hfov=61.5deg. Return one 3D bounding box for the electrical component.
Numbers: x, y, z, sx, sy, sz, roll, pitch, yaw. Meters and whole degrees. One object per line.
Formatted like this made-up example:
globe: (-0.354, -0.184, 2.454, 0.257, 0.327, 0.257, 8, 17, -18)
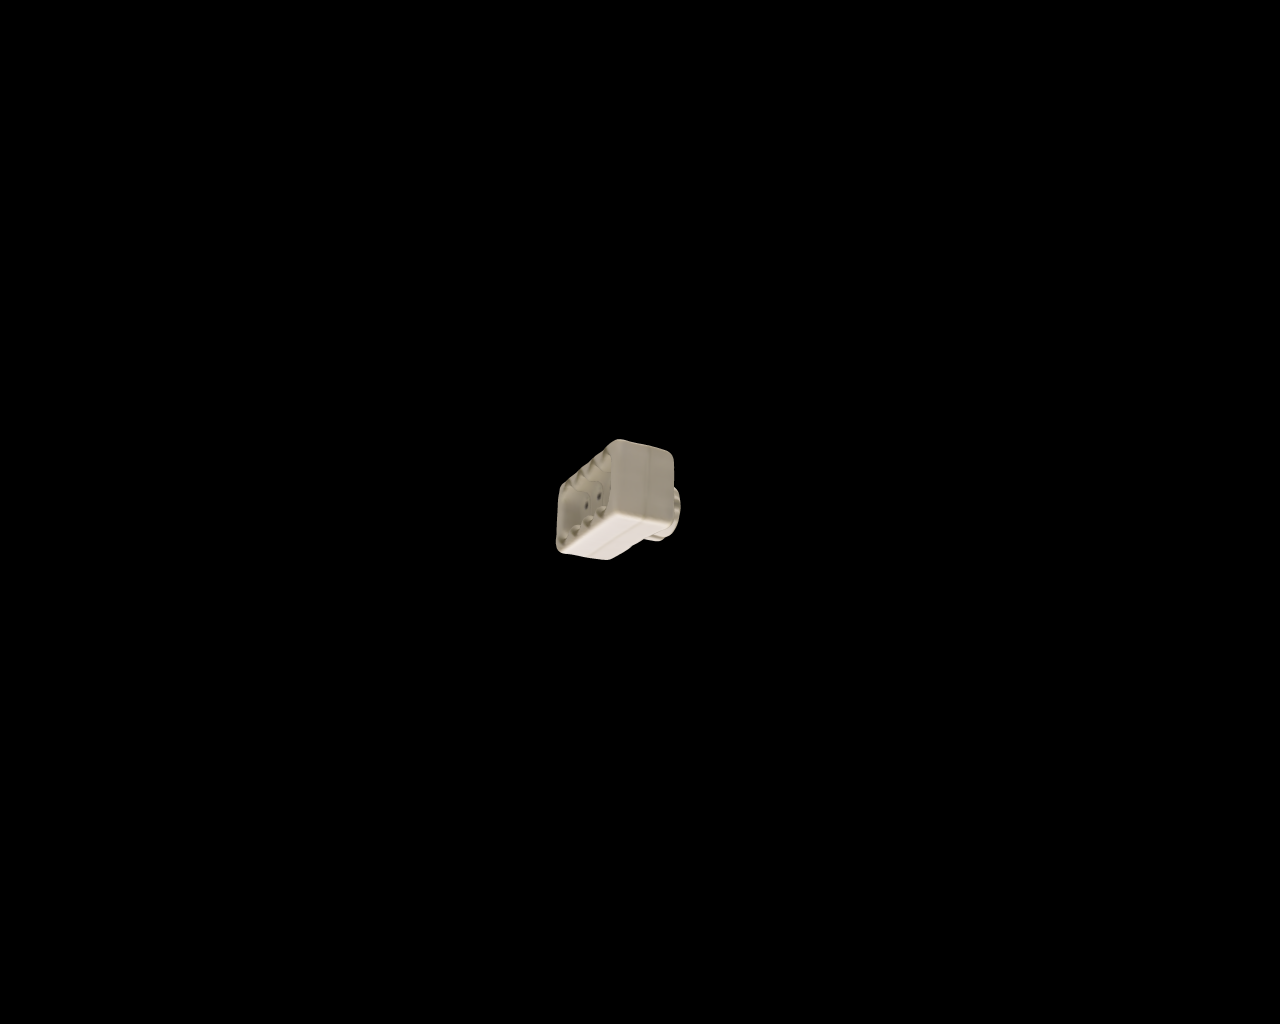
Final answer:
electrical component: (0.001, -0.003, 0.650, 0.076, 0.047, 0.083, 10, -22, -26)
